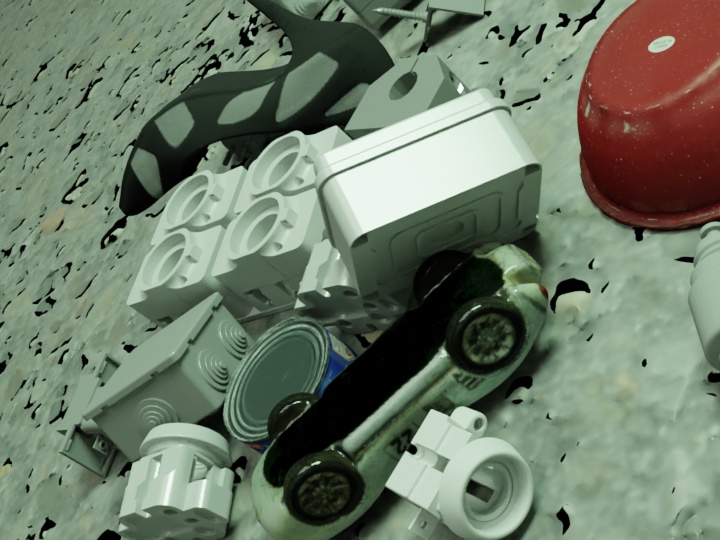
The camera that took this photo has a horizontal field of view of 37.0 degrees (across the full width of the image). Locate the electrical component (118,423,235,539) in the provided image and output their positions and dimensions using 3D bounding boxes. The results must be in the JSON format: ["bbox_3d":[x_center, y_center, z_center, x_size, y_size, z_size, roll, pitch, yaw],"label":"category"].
[{"bbox_3d":[-0.110,0.130,0.656,0.078,0.058,0.057,-24,44,34],"label":"electrical component"}]

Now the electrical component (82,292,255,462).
[{"bbox_3d":[-0.123,0.072,0.712,0.100,0.048,0.099,-33,14,24],"label":"electrical component"}]

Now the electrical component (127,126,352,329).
[{"bbox_3d":[-0.080,-0.025,0.770,0.186,0.060,0.105,-17,45,40],"label":"electrical component"}]

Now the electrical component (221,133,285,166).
[{"bbox_3d":[-0.092,-0.119,0.892,0.077,0.043,0.079,-8,52,46],"label":"electrical component"}]

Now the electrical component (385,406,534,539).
[{"bbox_3d":[0.049,0.100,0.511,0.066,0.048,0.055,-57,26,-11],"label":"electrical component"}]

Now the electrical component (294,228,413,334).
[{"bbox_3d":[0.000,0.000,0.655,0.078,0.058,0.057,-13,51,43],"label":"electrical component"}]

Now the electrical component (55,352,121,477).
[{"bbox_3d":[-0.178,0.103,0.776,0.064,0.042,0.081,-11,50,41],"label":"electrical component"}]

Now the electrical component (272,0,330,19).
[{"bbox_3d":[-0.052,-0.278,0.996,0.099,0.048,0.099,-48,33,3],"label":"electrical component"}]

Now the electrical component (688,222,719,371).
[{"bbox_3d":[0.163,0.010,0.468,0.040,0.040,0.078,-31,37,26],"label":"electrical component"}]

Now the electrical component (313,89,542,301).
[{"bbox_3d":[0.037,-0.041,0.590,0.113,0.078,0.057,-23,61,-6],"label":"electrical component"}]

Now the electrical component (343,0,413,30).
[{"bbox_3d":[0.026,-0.248,0.864,0.096,0.061,0.061,-39,35,16],"label":"electrical component"}]
